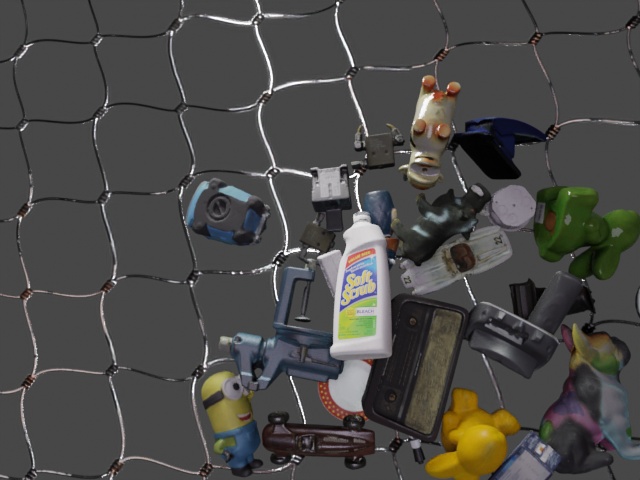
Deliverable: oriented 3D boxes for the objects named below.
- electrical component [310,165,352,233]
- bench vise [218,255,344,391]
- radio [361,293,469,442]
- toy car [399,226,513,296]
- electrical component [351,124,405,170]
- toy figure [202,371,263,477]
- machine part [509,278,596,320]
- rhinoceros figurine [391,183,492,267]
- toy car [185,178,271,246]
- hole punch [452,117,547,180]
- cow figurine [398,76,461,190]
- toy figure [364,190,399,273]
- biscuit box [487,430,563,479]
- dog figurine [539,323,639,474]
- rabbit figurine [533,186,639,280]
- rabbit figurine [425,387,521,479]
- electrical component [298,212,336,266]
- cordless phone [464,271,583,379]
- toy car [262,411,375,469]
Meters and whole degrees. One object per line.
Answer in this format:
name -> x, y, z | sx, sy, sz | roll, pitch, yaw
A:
electrical component -> 0.021, -0.076, 0.996 | 0.075, 0.047, 0.119 | -3, 65, 9
bench vise -> -0.059, 0.147, 0.950 | 0.224, 0.128, 0.240 | 9, 79, 11
radio -> 0.160, 0.211, 0.924 | 0.131, 0.073, 0.229 | 17, 78, 4
toy car -> 0.240, 0.038, 0.958 | 0.202, 0.056, 0.073 | -22, 80, 4
electrical component -> 0.108, -0.175, 1.011 | 0.102, 0.045, 0.078 | 0, 81, 8
toy figure -> -0.159, 0.327, 0.964 | 0.089, 0.082, 0.180 | -14, 83, 4
machine part -> 0.405, 0.106, 0.937 | 0.139, 0.039, 0.084 | -3, 77, 9
rhinoceros figurine -> 0.214, -0.035, 0.936 | 0.190, 0.073, 0.112 | -38, 37, -15
toy car -> -0.158, -0.043, 1.000 | 0.162, 0.103, 0.109 | 16, 84, 20
hole punch -> 0.313, -0.175, 0.938 | 0.115, 0.142, 0.092 | 41, 91, -14
cow figurine -> 0.196, -0.179, 0.973 | 0.086, 0.127, 0.195 | 11, 70, 8
toy figure -> 0.114, -0.013, 0.982 | 0.058, 0.064, 0.154 | -3, 86, -30
biscuit box -> 0.296, 0.399, 0.856 | 0.059, 0.063, 0.202 | 41, 119, 26
dog figurine -> 0.426, 0.249, 0.883 | 0.192, 0.108, 0.219 | -17, 76, 8
rabbit figurine -> 0.465, -0.011, 0.908 | 0.170, 0.121, 0.159 | 6, 87, -6
rabbit figurine -> 0.241, 0.325, 0.862 | 0.122, 0.173, 0.162 | 41, 85, 7
electrical component -> -0.002, -0.003, 1.015 | 0.063, 0.021, 0.094 | 24, 85, 10
cordless phone -> 0.339, 0.121, 0.897 | 0.147, 0.088, 0.184 | 28, 102, 11
toy car -> -0.005, 0.352, 0.942 | 0.202, 0.053, 0.089 | 0, 91, 13
